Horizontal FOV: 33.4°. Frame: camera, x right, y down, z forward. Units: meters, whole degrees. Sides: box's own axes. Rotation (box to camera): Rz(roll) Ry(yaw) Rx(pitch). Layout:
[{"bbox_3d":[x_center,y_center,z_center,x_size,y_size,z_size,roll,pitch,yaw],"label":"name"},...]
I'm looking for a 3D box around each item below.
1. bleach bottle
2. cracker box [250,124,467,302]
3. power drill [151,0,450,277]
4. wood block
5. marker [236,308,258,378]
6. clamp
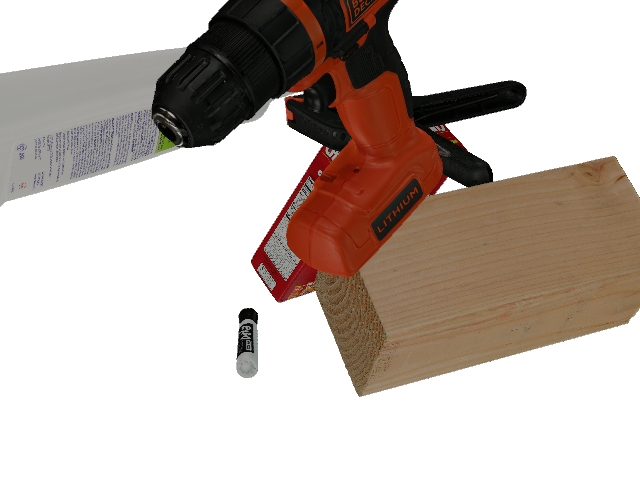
[{"bbox_3d":[-0.135,-0.094,0.787,0.250,0.068,0.103,-15,-24,-24],"label":"bleach bottle"},{"bbox_3d":[0.038,-0.038,1.166,0.163,0.072,0.214,-15,-31,-43],"label":"cracker box"},{"bbox_3d":[0.002,-0.066,0.557,0.057,0.184,0.187,30,-27,30],"label":"power drill"},{"bbox_3d":[0.111,0.022,0.706,0.205,0.091,0.090,-13,-30,-18],"label":"wood block"},{"bbox_3d":[-0.066,0.090,0.969,0.020,0.020,0.121,0,18,-3],"label":"marker"},{"bbox_3d":[0.073,-0.107,0.932,0.210,0.036,0.164,12,36,23],"label":"clamp"}]
